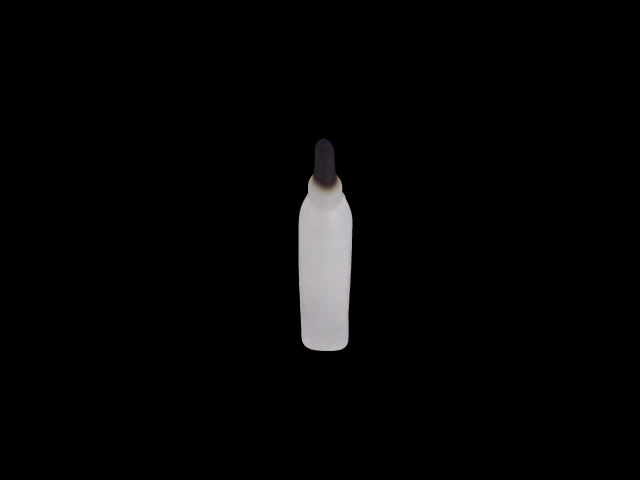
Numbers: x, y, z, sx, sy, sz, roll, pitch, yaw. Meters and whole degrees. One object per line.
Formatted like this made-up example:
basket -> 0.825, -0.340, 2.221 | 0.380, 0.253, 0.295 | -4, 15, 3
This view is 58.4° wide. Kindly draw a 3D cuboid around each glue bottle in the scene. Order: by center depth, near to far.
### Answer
glue bottle -> 0.004, 0.001, 0.400 | 0.037, 0.173, 0.078 | 0, 46, 0
